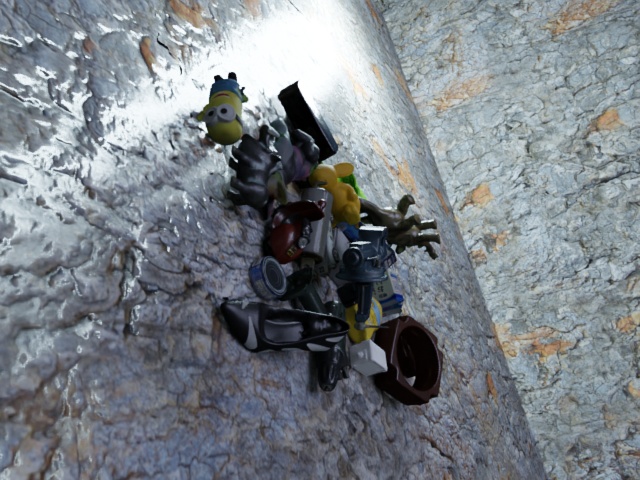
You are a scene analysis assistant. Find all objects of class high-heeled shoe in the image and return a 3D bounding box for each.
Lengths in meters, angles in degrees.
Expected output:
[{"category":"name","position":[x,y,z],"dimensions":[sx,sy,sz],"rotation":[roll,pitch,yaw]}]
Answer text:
[{"category":"high-heeled shoe","position":[-0.056,0.149,0.973],"dimensions":[0.248,0.145,0.086],"rotation":[40,35,-50]}]

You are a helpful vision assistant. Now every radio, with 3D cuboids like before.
[{"category":"radio","position":[-0.032,-0.331,1.517],"dimensions":[0.229,0.073,0.131],"rotation":[58,15,-17]}]

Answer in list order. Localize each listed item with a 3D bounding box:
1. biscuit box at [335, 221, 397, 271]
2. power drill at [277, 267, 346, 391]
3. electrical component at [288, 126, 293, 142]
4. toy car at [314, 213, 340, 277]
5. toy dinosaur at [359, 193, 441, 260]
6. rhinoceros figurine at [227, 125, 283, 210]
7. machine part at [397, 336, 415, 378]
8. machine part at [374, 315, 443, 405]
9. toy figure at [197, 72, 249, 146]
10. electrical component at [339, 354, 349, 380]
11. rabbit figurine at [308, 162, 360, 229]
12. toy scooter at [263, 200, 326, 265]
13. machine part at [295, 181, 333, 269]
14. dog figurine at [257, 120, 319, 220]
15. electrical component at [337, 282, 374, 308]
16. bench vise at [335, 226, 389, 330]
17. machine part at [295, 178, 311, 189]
[{"category":"biscuit box","position":[0.114,0.001,1.438],"dimensions":[0.203,0.059,0.062],"rotation":[44,-10,31]},{"category":"power drill","position":[-0.006,0.174,1.139],"dimensions":[0.207,0.086,0.232],"rotation":[54,25,-19]},{"category":"electrical component","position":[-0.064,-0.249,1.440],"dimensions":[0.102,0.045,0.078],"rotation":[56,-3,-29]},{"category":"toy car","position":[-0.003,-0.004,1.309],"dimensions":[0.056,0.073,0.202],"rotation":[40,35,-50]},{"category":"toy dinosaur","position":[0.222,-0.047,1.665],"dimensions":[0.470,0.198,0.105],"rotation":[37,35,-35]},{"category":"rhinoceros figurine","position":[-0.130,-0.154,1.094],"dimensions":[0.073,0.112,0.190],"rotation":[117,-18,-60]},{"category":"machine part","position":[0.253,0.318,1.587],"dimensions":[0.179,0.056,0.179],"rotation":[46,30,-37]},{"category":"machine part","position":[0.231,0.320,1.430],"dimensions":[0.201,0.087,0.201],"rotation":[38,47,-25]},{"category":"toy figure","position":[-0.197,-0.278,1.137],"dimensions":[0.089,0.082,0.180],"rotation":[43,31,-40]},{"category":"electrical component","position":[0.041,0.270,1.222],"dimensions":[0.063,0.021,0.094],"rotation":[16,55,-60]},{"category":"rabbit figurine","position":[0.038,-0.135,1.396],"dimensions":[0.173,0.122,0.162],"rotation":[48,52,-35]},{"category":"toy scooter","position":[-0.049,-0.030,1.160],"dimensions":[0.075,0.135,0.184],"rotation":[52,29,-34]},{"category":"machine part","position":[-0.018,-0.033,1.248],"dimensions":[0.079,0.079,0.243],"rotation":[38,52,-48]},{"category":"dog figurine","position":[-0.083,-0.145,1.217],"dimensions":[0.191,0.108,0.219],"rotation":[22,52,-35]},{"category":"electrical component","position":[0.085,0.134,1.375],"dimensions":[0.119,0.075,0.047],"rotation":[-21,89,-63]},{"category":"bench vise","position":[0.107,0.089,1.274],"dimensions":[0.223,0.129,0.240],"rotation":[-18,111,-77]},{"category":"machine part","position":[-0.033,-0.165,1.437],"dimensions":[0.138,0.039,0.084],"rotation":[13,50,-60]}]
